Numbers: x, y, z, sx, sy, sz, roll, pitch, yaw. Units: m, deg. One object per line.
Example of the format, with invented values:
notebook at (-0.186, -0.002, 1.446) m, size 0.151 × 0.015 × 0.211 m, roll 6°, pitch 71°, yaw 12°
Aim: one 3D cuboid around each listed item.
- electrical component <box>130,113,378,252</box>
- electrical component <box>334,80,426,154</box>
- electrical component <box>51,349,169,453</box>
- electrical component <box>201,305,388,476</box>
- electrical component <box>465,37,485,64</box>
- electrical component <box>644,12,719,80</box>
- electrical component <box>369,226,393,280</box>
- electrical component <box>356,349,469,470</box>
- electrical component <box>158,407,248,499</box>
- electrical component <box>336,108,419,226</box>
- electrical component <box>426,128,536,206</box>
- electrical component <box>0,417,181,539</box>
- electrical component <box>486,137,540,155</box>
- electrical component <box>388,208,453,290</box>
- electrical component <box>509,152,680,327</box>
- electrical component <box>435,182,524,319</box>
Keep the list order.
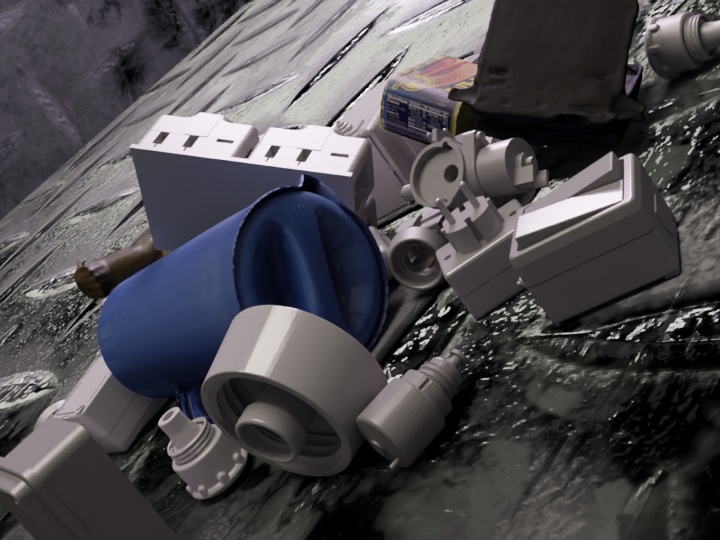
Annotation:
electrical component at (-0.082, -0.063, 0.886) m, size 0.186 × 0.105 × 0.060 m, roll 9°, pitch 42°, yaw 16°
electrical component at (0.034, -0.147, 1.079) m, size 0.109 × 0.056 × 0.108 m, roll -12°, pitch 32°, yaw 50°
electrical component at (-0.211, 0.116, 0.917) m, size 0.062 × 0.061 × 0.096 m, roll -16°, pitch 36°, yaw 50°
electrical component at (-0.043, 0.079, 0.642) m, size 0.108 × 0.108 × 0.060 m, roll -17°, pitch 34°, yaw 44°
electrical component at (0.118, -0.172, 0.996) m, size 0.138 × 0.052 × 0.074 m, roll -45°, pitch 21°, yaw -19°
electrical component at (0.244, -0.168, 0.789) m, size 0.062 × 0.048 × 0.048 m, roll -8°, pitch 35°, yaw 43°
electrical component at (0.000, 0.000, 0.832) m, size 0.062 × 0.043 × 0.043 m, roll -42°, pitch 18°, yaw 14°
electrical component at (0.033, 0.076, 0.611) m, size 0.078 × 0.040 × 0.040 m, roll -45°, pitch 21°, yaw -21°
electrical component at (-0.110, 0.120, 0.725) m, size 0.048 × 0.062 × 0.048 m, roll -33°, pitch 20°, yaw 14°
electrical component at (0.010, -0.095, 0.945) m, size 0.062 × 0.096 × 0.061 m, roll -27°, pitch 19°, yaw 28°
electrical component at (0.081, -0.076, 0.808) m, size 0.077 × 0.079 × 0.043 m, roll -7°, pitch 42°, yaw 54°
electrical component at (-0.177, 0.155, 0.687) m, size 0.057 × 0.113 × 0.078 m, roll -45°, pitch 21°, yaw -27°
electrical component at (0.109, -0.096, 0.858) m, size 0.062 × 0.048 × 0.048 m, roll -41°, pitch 18°, yaw 14°
electrical component at (0.049, -0.016, 0.782) m, size 0.066 × 0.048 × 0.055 m, roll -26°, pitch 15°, yaw 30°
electrical component at (0.128, -0.018, 0.625) m, size 0.096 × 0.061 × 0.061 m, roll -27°, pitch 22°, yaw 27°
electrical component at (0.078, -0.022, 0.696) m, size 0.066 × 0.076 × 0.047 m, roll -34°, pitch 20°, yaw 9°
